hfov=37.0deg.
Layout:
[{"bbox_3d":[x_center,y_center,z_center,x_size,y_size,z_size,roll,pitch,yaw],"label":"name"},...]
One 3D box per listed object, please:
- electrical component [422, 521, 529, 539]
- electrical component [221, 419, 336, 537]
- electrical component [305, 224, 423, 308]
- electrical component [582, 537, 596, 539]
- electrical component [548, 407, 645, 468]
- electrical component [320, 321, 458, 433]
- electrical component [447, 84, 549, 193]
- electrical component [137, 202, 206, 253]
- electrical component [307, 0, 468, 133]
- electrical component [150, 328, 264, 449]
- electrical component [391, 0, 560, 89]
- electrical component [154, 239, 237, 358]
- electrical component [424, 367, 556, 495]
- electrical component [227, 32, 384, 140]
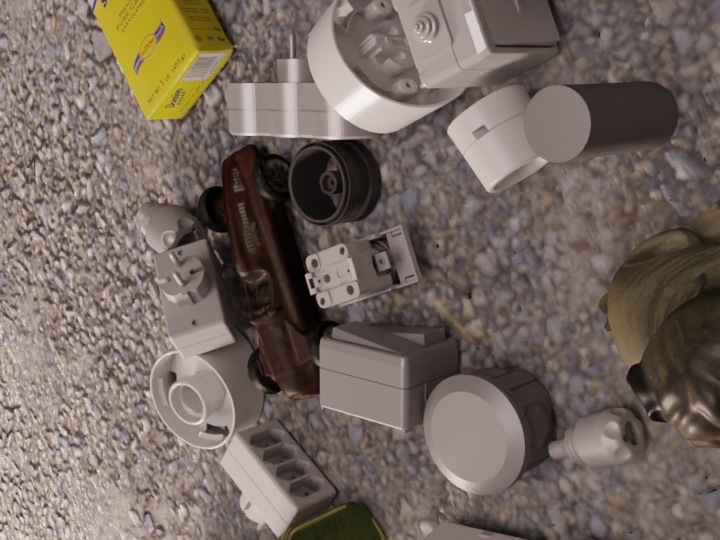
[{"bbox_3d":[0.069,0.215,0.719,0.100,0.100,0.048,1,112,42],"label":"electrical component"},{"bbox_3d":[-0.074,0.180,0.873,0.083,0.047,0.075,46,125,25],"label":"electrical component"},{"bbox_3d":[0.000,0.000,0.760,0.081,0.064,0.042,-20,87,43],"label":"electrical component"},{"bbox_3d":[0.160,0.225,0.672,0.100,0.048,0.099,18,110,38],"label":"electrical component"},{"bbox_3d":[0.145,0.107,0.672,0.061,0.035,0.035,-24,82,44],"label":"electrical component"},{"bbox_3d":[0.015,0.069,0.761,0.096,0.062,0.061,10,105,40],"label":"electrical component"},{"bbox_3d":[0.090,-0.081,0.670,0.055,0.055,0.047,-37,77,40],"label":"electrical component"},{"bbox_3d":[-0.165,-0.037,0.914,0.062,0.043,0.043,35,120,33],"label":"electrical component"},{"bbox_3d":[0.018,-0.140,0.696,0.064,0.099,0.099,-32,77,47],"label":"electrical component"},{"bbox_3d":[-0.127,0.098,0.910,0.099,0.064,0.099,13,116,28],"label":"electrical component"},{"bbox_3d":[0.069,-0.149,0.645,0.061,0.096,0.061,-22,84,41],"label":"electrical component"},{"bbox_3d":[-0.137,0.013,0.856,0.075,0.047,0.083,71,-179,-58],"label":"electrical component"},{"bbox_3d":[0.086,0.104,0.712,0.080,0.051,0.080,10,105,40],"label":"electrical component"},{"bbox_3d":[-0.041,-0.134,0.777,0.138,0.052,0.073,8,104,41],"label":"electrical component"}]
